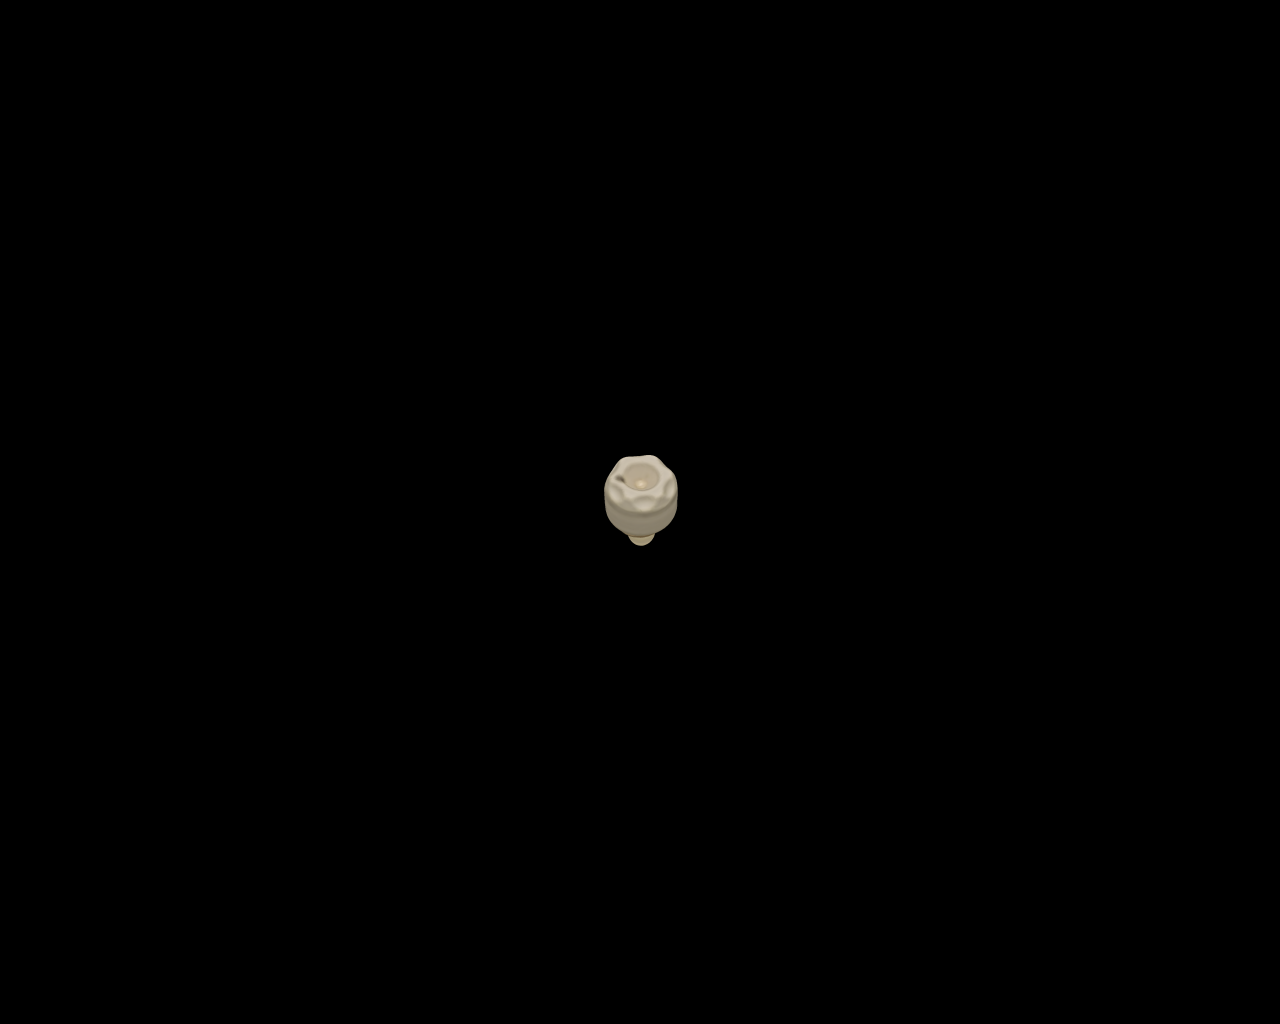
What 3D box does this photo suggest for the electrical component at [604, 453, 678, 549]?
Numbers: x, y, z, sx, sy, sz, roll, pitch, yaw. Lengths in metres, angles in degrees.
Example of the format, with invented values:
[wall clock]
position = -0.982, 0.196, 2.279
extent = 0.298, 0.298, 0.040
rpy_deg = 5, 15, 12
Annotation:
[electrical component]
position = 0.001, -0.003, 0.650
extent = 0.043, 0.043, 0.062
rpy_deg = 0, -39, 0
